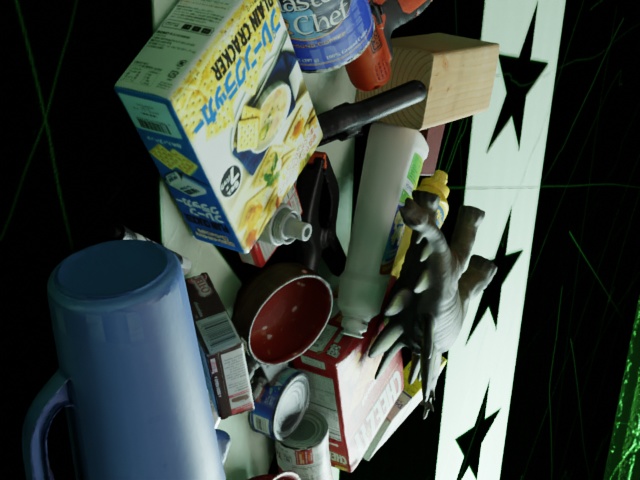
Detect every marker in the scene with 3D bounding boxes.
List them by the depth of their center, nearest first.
[{"bbox_3d":[-0.152,0.009,0.952,0.121,0.020,0.020,36,73,-62],"label":"marker"}]

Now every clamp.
[{"bbox_3d":[0.025,-0.126,1.158,0.171,0.120,0.039,-21,81,-36],"label":"clamp"},{"bbox_3d":[-0.008,0.001,1.197,0.164,0.036,0.210,-56,149,-48],"label":"clamp"}]

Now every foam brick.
[{"bbox_3d":[0.121,-0.124,1.358,0.051,0.053,0.078,-6,111,-61],"label":"foam brick"}]

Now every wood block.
[{"bbox_3d":[0.134,-0.197,1.299,0.205,0.091,0.090,-24,126,-57],"label":"wood block"}]

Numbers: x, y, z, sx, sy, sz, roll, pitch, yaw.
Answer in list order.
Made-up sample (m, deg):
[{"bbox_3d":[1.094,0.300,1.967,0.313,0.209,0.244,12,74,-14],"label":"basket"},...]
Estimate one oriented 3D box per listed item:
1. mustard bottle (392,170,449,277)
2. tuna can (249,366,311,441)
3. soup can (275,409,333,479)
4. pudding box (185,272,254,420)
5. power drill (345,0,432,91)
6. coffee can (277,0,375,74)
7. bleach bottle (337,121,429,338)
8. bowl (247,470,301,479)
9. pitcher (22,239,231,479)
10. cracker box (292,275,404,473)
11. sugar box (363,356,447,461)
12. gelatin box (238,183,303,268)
[{"bbox_3d":[0.125,-0.011,1.427,0.191,0.058,0.096,-63,151,-19],"label":"mustard bottle"},{"bbox_3d":[-0.046,0.190,1.247,0.086,0.034,0.086,-40,139,-47],"label":"tuna can"},{"bbox_3d":[-0.019,0.266,1.304,0.068,0.069,0.102,-45,142,-42],"label":"soup can"},{"bbox_3d":[-0.100,0.099,1.008,0.039,0.113,0.090,-17,130,-12],"label":"pudding box"},{"bbox_3d":[0.070,-0.279,1.135,0.187,0.057,0.184,-46,136,-27],"label":"power drill"},{"bbox_3d":[-0.013,-0.238,0.979,0.102,0.103,0.140,-59,150,-25],"label":"coffee can"},{"bbox_3d":[0.068,-0.007,1.267,0.102,0.068,0.251,41,61,-72],"label":"bleach bottle"},{"bbox_3d":[-0.083,0.336,1.238,0.161,0.055,0.162,-40,139,-47],"label":"bowl"},{"bbox_3d":[-0.165,0.130,0.895,0.149,0.145,0.243,-74,162,-59],"label":"pitcher"},{"bbox_3d":[0.042,0.164,1.355,0.164,0.072,0.214,-52,147,-38],"label":"cracker box"},{"bbox_3d":[0.111,0.232,1.534,0.175,0.048,0.093,-34,155,-49],"label":"sugar box"},{"bbox_3d":[-0.057,-0.028,1.100,0.089,0.030,0.073,-55,147,-30],"label":"gelatin box"}]
